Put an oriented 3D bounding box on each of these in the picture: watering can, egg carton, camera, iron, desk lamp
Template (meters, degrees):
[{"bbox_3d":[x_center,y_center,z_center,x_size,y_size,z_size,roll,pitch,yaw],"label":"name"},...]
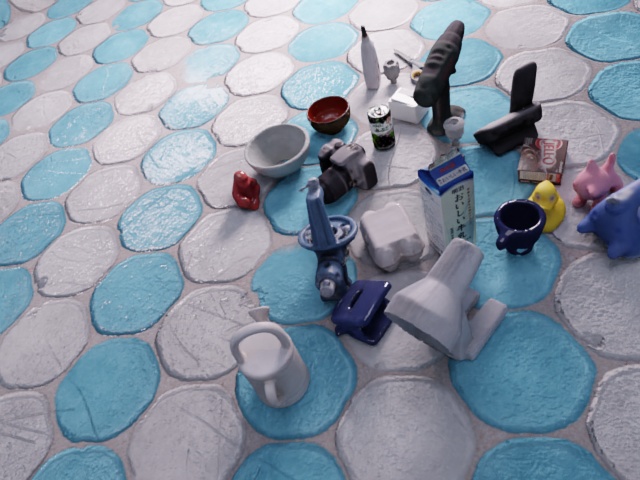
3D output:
[{"bbox_3d":[-0.093,0.194,0.974,0.101,0.194,0.172,-33,48,-11],"label":"watering can"},{"bbox_3d":[0.142,-0.009,1.160,0.107,0.069,0.150,-22,47,-1],"label":"egg carton"},{"bbox_3d":[0.037,-0.157,1.302,0.137,0.101,0.142,-40,50,-18],"label":"camera"},{"bbox_3d":[0.597,-0.077,1.023,0.258,0.142,0.118,-28,48,-7],"label":"iron"},{"bbox_3d":[0.210,0.109,0.937,0.117,0.214,0.203,27,62,34],"label":"desk lamp"}]

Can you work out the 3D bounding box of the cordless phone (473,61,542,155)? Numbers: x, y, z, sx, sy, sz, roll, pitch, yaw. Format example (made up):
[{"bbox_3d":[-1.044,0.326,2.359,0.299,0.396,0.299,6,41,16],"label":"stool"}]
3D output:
[{"bbox_3d":[0.407,-0.291,1.242,0.147,0.185,0.094,-29,48,-8],"label":"cordless phone"}]

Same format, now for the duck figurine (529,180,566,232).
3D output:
[{"bbox_3d":[0.438,-0.079,1.115,0.077,0.086,0.104,5,52,22],"label":"duck figurine"}]

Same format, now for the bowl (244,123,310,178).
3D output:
[{"bbox_3d":[-0.097,-0.207,1.407,0.167,0.075,0.167,-9,48,10],"label":"bowl"}]

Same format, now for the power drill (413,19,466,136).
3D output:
[{"bbox_3d":[0.286,-0.360,1.325,0.075,0.209,0.230,14,56,28],"label":"power drill"}]

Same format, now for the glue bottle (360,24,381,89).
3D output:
[{"bbox_3d":[0.129,-0.489,1.513,0.037,0.173,0.078,-1,50,17],"label":"glue bottle"}]

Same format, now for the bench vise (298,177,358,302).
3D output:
[{"bbox_3d":[0.021,0.000,1.089,0.121,0.220,0.207,-21,47,-1],"label":"bench vise"}]

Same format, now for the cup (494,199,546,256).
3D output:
[{"bbox_3d":[0.365,-0.006,1.068,0.091,0.095,0.118,28,63,35],"label":"cup"}]

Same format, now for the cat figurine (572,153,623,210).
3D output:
[{"bbox_3d":[0.529,-0.114,1.094,0.067,0.118,0.128,31,65,36],"label":"cat figurine"}]

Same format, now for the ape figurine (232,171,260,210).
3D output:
[{"bbox_3d":[-0.178,-0.123,1.348,0.075,0.092,0.078,24,61,33],"label":"ape figurine"}]

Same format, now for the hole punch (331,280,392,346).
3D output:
[{"bbox_3d":[0.076,0.124,1.051,0.100,0.091,0.109,18,58,30],"label":"hole punch"}]
